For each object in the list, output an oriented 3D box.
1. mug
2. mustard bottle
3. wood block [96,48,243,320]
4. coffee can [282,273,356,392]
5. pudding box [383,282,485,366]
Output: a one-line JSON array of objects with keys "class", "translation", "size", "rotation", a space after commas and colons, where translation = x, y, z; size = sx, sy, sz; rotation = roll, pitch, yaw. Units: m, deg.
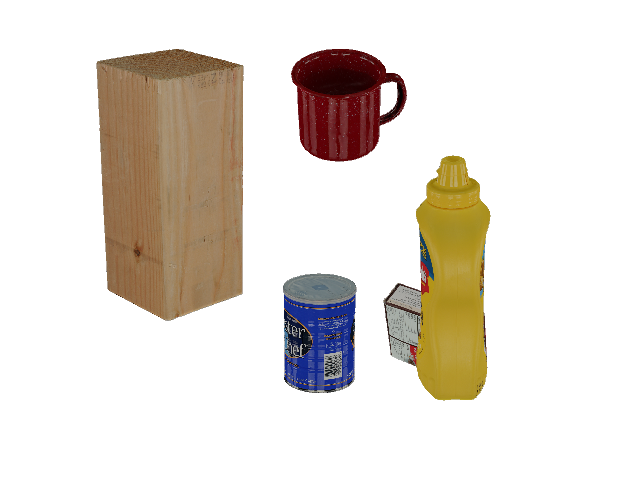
[{"class": "mug", "translation": [0.030, -0.136, 1.066], "size": [0.117, 0.081, 0.093], "rotation": [-13, 41, -13]}, {"class": "mustard bottle", "translation": [0.105, 0.025, 0.850], "size": [0.058, 0.192, 0.096], "rotation": [0, 25, 4]}, {"class": "wood block", "translation": [-0.127, -0.050, 0.913], "size": [0.091, 0.206, 0.090], "rotation": [22, 29, 40]}, {"class": "coffee can", "translation": [-0.001, 0.129, 1.506], "size": [0.103, 0.140, 0.103], "rotation": [0, 19, 0]}, {"class": "pudding box", "translation": [0.128, 0.105, 1.186], "size": [0.114, 0.090, 0.039], "rotation": [17, 45, 29]}]
